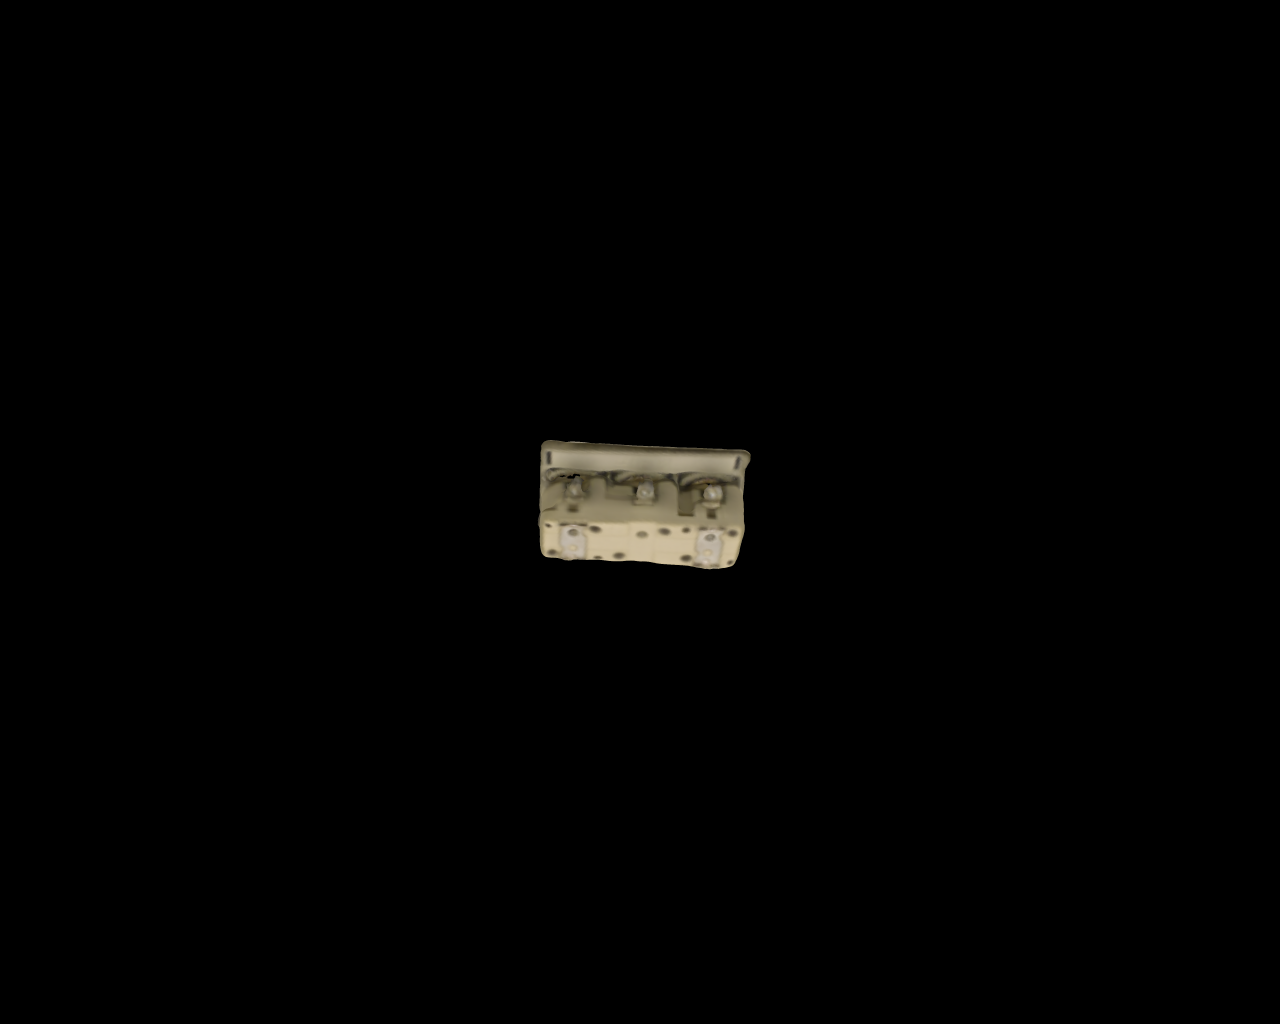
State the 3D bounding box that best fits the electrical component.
[{"bbox_3d":[0.001,-0.003,0.650,0.121,0.063,0.078,4,-39,-4],"label":"electrical component"}]
